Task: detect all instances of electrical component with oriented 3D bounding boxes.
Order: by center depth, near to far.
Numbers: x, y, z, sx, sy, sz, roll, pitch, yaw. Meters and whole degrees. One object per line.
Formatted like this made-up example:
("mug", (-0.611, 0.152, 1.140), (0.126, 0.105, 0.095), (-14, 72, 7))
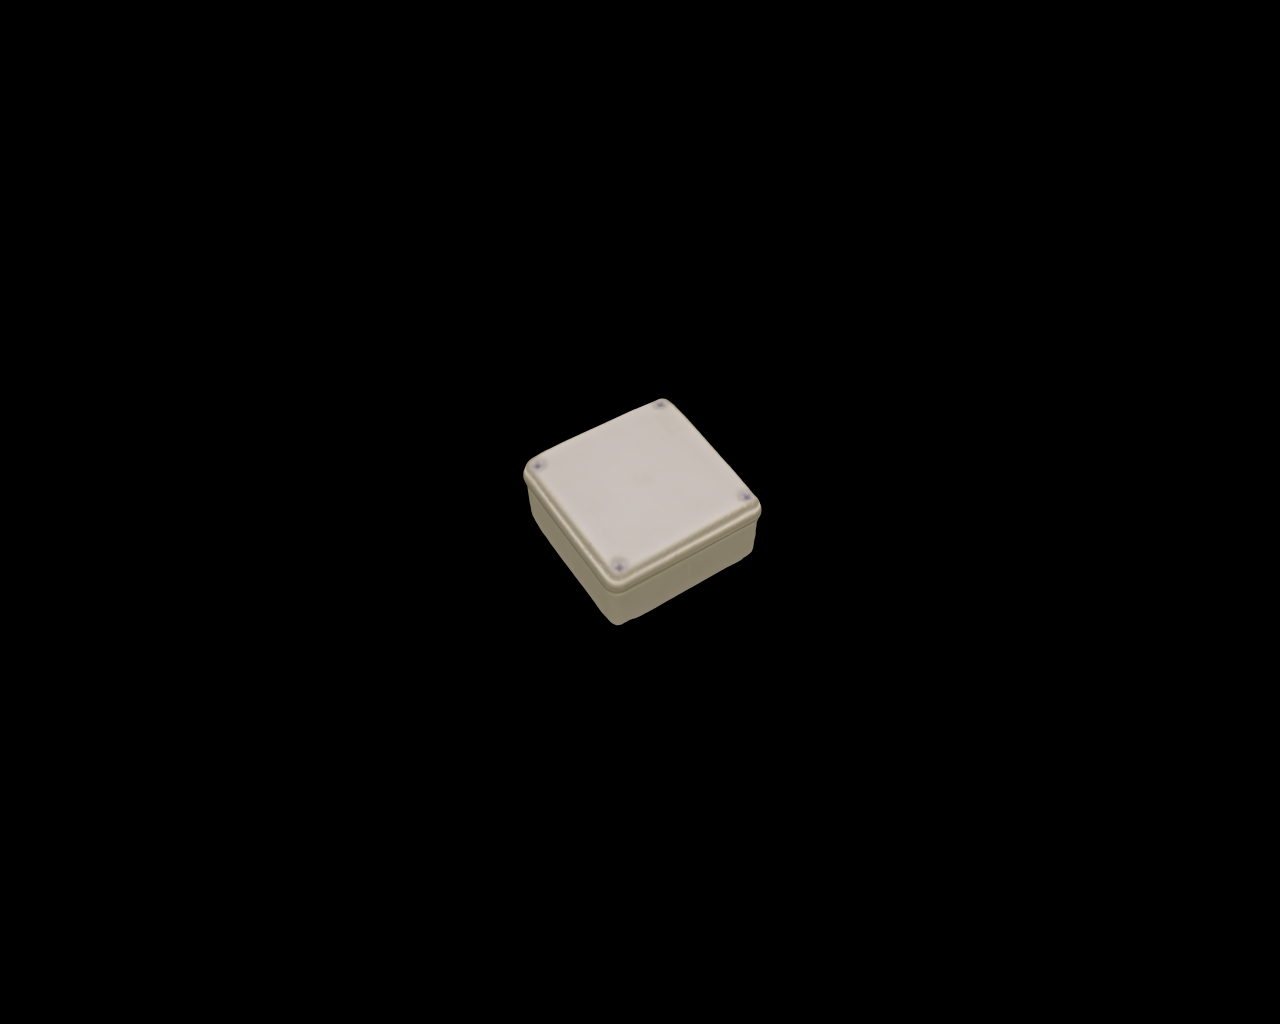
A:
("electrical component", (0.001, -0.003, 0.650), (0.109, 0.109, 0.056), (-27, -33, -19))
